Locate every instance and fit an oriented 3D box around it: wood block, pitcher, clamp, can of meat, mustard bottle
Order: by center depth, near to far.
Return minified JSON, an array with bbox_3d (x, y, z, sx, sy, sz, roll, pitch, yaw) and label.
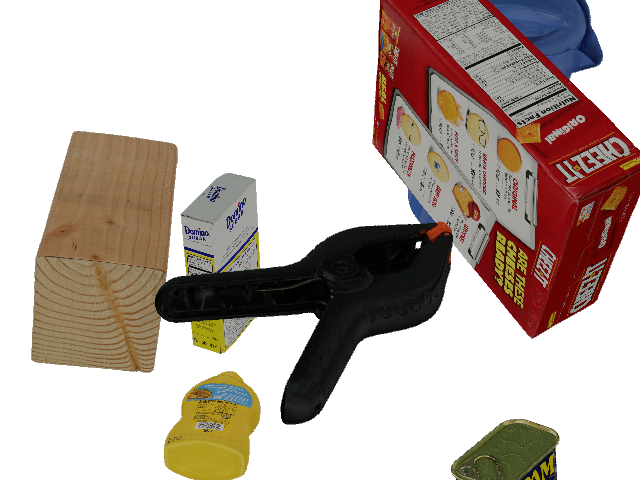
[{"bbox_3d":[0.012,0.035,0.562,0.171,0.039,0.120,-19,45,-25],"label":"clamp"},{"bbox_3d":[-0.163,0.002,0.831,0.090,0.091,0.206,7,29,-9],"label":"wood block"},{"bbox_3d":[0.160,0.215,0.906,0.058,0.084,0.101,13,30,41],"label":"can of meat"},{"bbox_3d":[0.136,-0.118,0.951,0.144,0.149,0.243,-11,-40,-15],"label":"pitcher"},{"bbox_3d":[-0.123,0.213,1.292,0.096,0.058,0.191,4,24,4],"label":"mustard bottle"}]

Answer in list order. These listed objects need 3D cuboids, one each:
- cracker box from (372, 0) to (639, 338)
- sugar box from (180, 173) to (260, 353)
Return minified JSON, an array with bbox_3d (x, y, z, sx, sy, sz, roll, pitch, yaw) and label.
[{"bbox_3d":[0.122,-0.063,0.752,0.072,0.214,0.164,-27,-31,-18],"label":"cracker box"},{"bbox_3d":[-0.104,0.025,1.137,0.048,0.176,0.093,14,37,22],"label":"sugar box"}]
